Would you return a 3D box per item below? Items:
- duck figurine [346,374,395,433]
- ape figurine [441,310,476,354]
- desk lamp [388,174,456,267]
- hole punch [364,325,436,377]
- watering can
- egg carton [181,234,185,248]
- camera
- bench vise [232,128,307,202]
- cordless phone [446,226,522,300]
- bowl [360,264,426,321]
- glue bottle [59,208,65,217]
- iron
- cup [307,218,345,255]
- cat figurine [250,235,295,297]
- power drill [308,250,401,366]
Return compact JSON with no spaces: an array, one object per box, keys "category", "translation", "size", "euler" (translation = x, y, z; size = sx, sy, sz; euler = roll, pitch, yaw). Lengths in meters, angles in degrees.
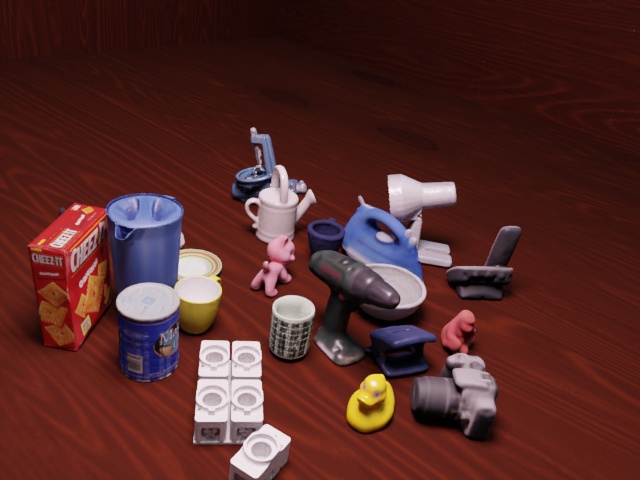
[{"category":"duck figurine","translation":[0.092,0.265,0.977],"size":[0.077,0.086,0.105],"euler":[27,34,28]},{"category":"ape figurine","translation":[0.288,0.185,1.166],"size":[0.078,0.092,0.076],"euler":[-8,34,-27]},{"category":"desk lamp","translation":[0.253,-0.058,1.451],"size":[0.203,0.213,0.118],"euler":[9,30,0]},{"category":"hole punch","translation":[0.154,0.198,1.106],"size":[0.109,0.091,0.100],"euler":[-5,33,-23]},{"category":"watering can","translation":[-0.098,-0.096,1.437],"size":[0.173,0.194,0.100],"euler":[-16,38,-37]},{"category":"egg carton","translation":[-0.394,-0.005,1.322],"size":[0.151,0.069,0.107],"euler":[-8,34,-28]},{"category":"camera","translation":[0.232,0.261,1.009],"size":[0.137,0.101,0.143],"euler":[7,30,-4]},{"category":"bench vise","translation":[-0.134,-0.192,1.566],"size":[0.207,0.220,0.121],"euler":[7,30,-3]},{"category":"cordless phone","translation":[0.388,0.043,1.345],"size":[0.148,0.185,0.094],"euler":[0,31,-15]},{"category":"bowl","translation":[0.143,0.124,1.246],"size":[0.167,0.075,0.167],"euler":[7,30,-4]},{"category":"glue bottle","translation":[-0.511,0.012,1.154],"size":[0.037,0.173,0.078],"euler":[16,30,12]},{"category":"iron","translation":[0.166,0.000,1.400],"size":[0.119,0.141,0.257],"euler":[-21,41,-41]},{"category":"cup","translation":[0.013,0.005,1.394],"size":[0.091,0.095,0.118],"euler":[13,30,7]},{"category":"cat figurine","translation":[-0.097,0.045,1.272],"size":[0.067,0.118,0.128],"euler":[19,31,16]},{"category":"power drill","translation":[0.054,0.128,1.080],"size":[0.076,0.208,0.228],"euler":[-14,37,-34]}]
